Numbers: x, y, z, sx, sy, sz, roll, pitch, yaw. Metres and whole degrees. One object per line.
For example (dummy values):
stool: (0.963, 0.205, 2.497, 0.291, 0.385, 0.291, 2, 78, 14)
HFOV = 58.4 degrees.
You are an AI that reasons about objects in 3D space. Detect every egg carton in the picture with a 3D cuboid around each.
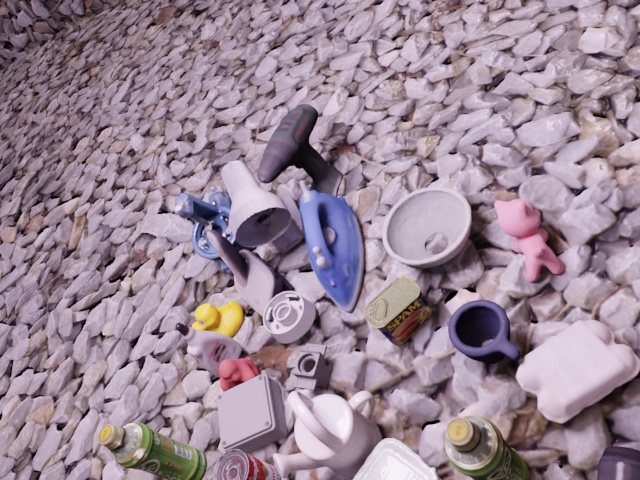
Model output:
egg carton: (0.358, 0.182, 0.803, 0.150, 0.070, 0.107, -37, 46, 5)

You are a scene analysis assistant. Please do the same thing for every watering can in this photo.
watering can: (0.008, 0.292, 0.862, 0.100, 0.195, 0.173, 18, 69, 40)

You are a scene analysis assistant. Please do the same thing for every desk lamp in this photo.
desk lamp: (-0.119, -0.058, 1.190, 0.118, 0.214, 0.202, -34, 46, 7)

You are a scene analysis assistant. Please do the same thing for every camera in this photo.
camera: (0.375, 0.319, 0.669, 0.142, 0.101, 0.137, 2, 59, 34)

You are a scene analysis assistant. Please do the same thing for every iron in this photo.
iron: (0.010, 0.004, 1.111, 0.118, 0.142, 0.258, -25, 48, 16)

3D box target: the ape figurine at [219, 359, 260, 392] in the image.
ape figurine: (-0.157, 0.252, 1.070, 0.077, 0.092, 0.076, 0, 58, 33)

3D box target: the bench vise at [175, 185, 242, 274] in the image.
bench vise: (-0.251, -0.048, 1.264, 0.121, 0.220, 0.207, -36, 46, 5)

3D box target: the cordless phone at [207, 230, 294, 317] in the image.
cordless phone: (-0.151, 0.061, 1.142, 0.094, 0.186, 0.147, -50, 46, -8)

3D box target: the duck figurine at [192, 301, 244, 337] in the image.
duck figurine: (-0.216, 0.160, 1.181, 0.104, 0.086, 0.077, -43, 45, -1)

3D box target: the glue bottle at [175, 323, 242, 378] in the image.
glue bottle: (-0.218, 0.200, 1.091, 0.037, 0.174, 0.078, 3, 60, 35)

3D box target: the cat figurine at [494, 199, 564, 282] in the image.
cat figurine: (0.334, -0.012, 0.929, 0.067, 0.118, 0.127, -26, 47, 14)

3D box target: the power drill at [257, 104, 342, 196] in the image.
power drill: (-0.038, -0.164, 1.219, 0.075, 0.209, 0.230, -3, 57, 32)

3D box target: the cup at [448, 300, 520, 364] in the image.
cup: (0.261, 0.156, 0.868, 0.092, 0.095, 0.117, -48, 46, -7)

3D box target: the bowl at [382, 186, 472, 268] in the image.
bowl: (0.203, -0.012, 1.044, 0.167, 0.075, 0.167, -17, 50, 22)
